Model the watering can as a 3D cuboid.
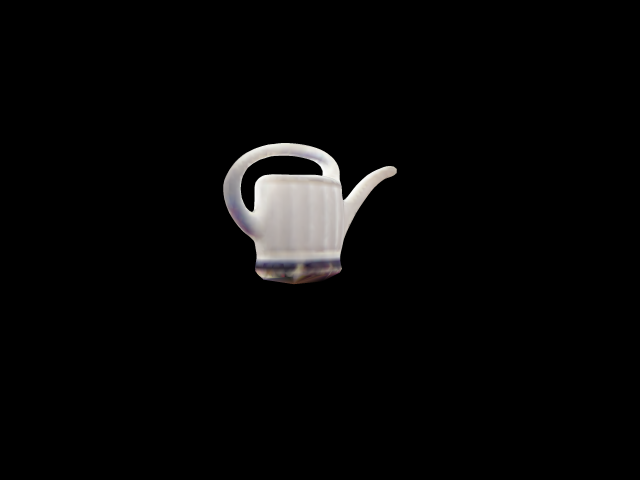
[{"bbox_3d":[0.003,-0.043,0.850,0.348,0.225,0.104,0,-2,-36],"label":"watering can"}]
